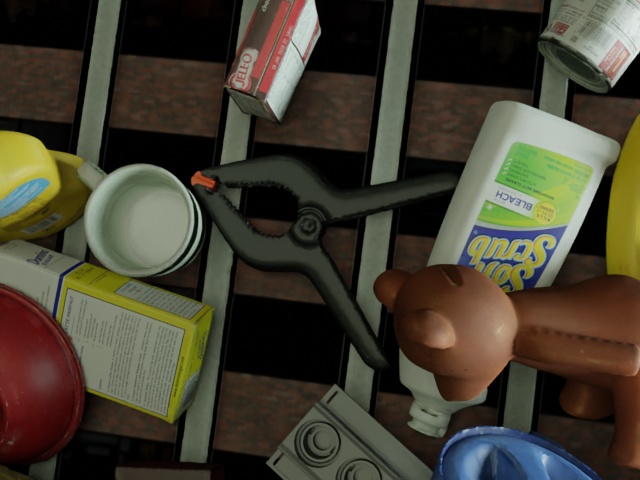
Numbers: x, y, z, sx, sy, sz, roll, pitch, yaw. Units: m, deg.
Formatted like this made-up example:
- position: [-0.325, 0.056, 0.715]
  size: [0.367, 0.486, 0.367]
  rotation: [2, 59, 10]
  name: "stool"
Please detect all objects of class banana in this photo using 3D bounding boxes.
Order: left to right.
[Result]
- position: [0.240, -0.007, 0.785]
  size: [0.037, 0.070, 0.198]
  rotation: [4, 82, -27]
  name: "banana"

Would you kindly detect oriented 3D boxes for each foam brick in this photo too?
- position: [-0.116, 0.199, 0.826]
  size: [0.078, 0.051, 0.053]
  rotation: [-1, 83, 9]
  name: "foam brick"

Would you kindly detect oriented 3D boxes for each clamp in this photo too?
- position: [-0.005, 0.001, 0.836]
  size: [0.210, 0.036, 0.164]
  rotation: [16, 86, 6]
  name: "clamp"

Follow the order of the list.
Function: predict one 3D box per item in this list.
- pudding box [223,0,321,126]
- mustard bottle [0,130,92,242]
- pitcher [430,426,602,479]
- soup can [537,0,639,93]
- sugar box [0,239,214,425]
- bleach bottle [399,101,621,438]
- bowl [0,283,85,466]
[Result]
- position: [-0.035, -0.142, 0.816]
  size: [0.039, 0.113, 0.090]
  rotation: [23, 88, 6]
  name: "pudding box"
- position: [-0.242, -0.042, 0.798]
  size: [0.096, 0.191, 0.058]
  rotation: [-25, 81, 5]
  name: "mustard bottle"
- position: [0.100, 0.249, 0.720]
  size: [0.145, 0.149, 0.243]
  rotation: [53, 130, 44]
  name: "pitcher"
- position: [0.220, -0.170, 0.802]
  size: [0.068, 0.068, 0.102]
  rotation: [37, 91, 10]
  name: "soup can"
- position: [-0.178, 0.070, 0.839]
  size: [0.176, 0.048, 0.093]
  rotation: [20, 111, 12]
  name: "sugar box"
- position: [0.130, 0.029, 0.798]
  size: [0.102, 0.068, 0.251]
  rotation: [20, 92, -7]
  name: "bleach bottle"
- position: [-0.266, 0.115, 0.826]
  size: [0.162, 0.055, 0.162]
  rotation: [6, 109, 16]
  name: "bowl"
